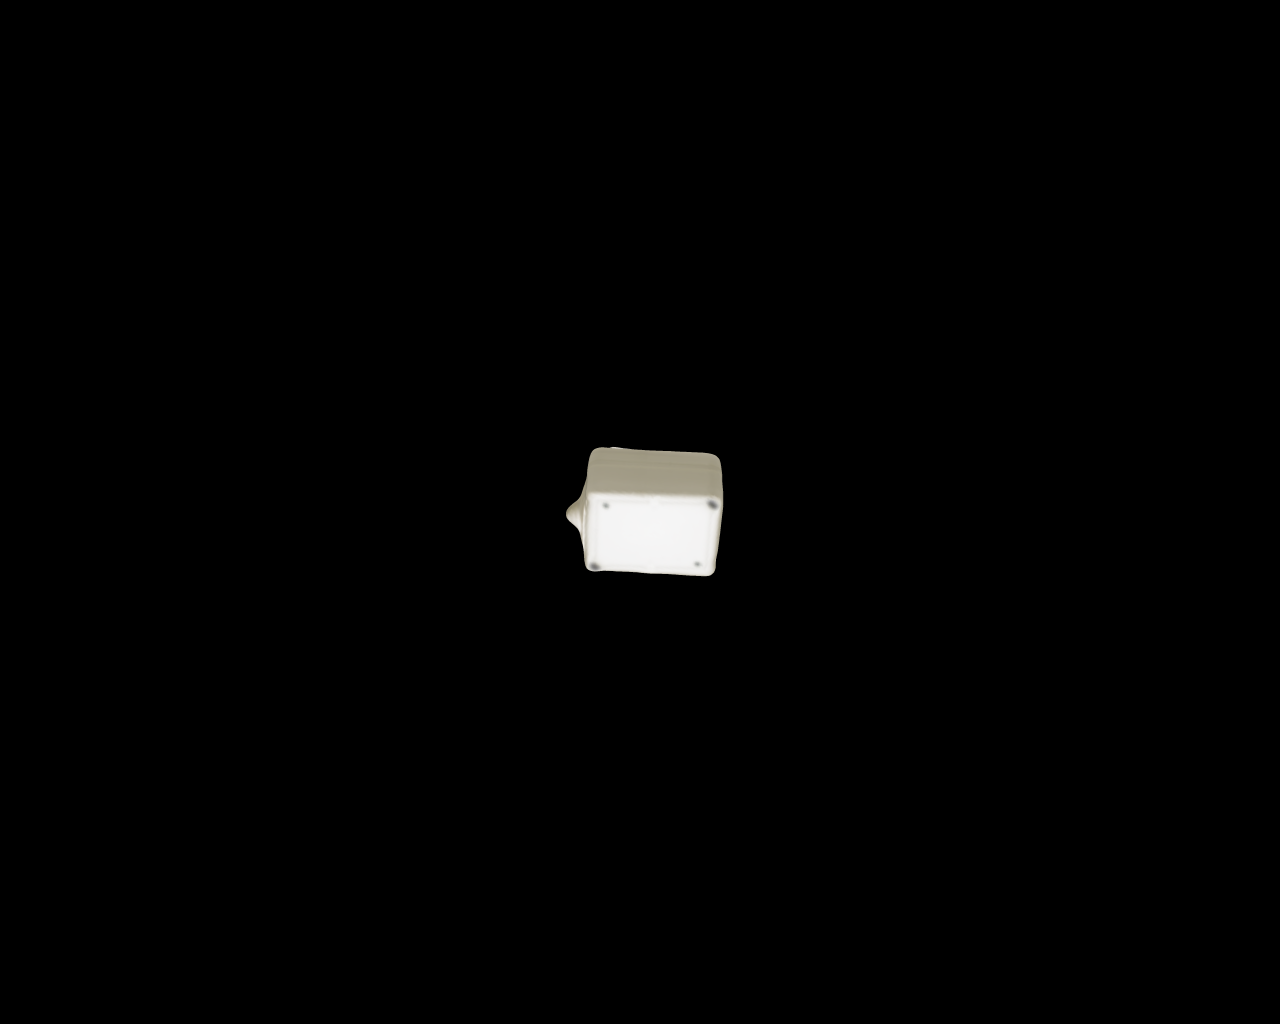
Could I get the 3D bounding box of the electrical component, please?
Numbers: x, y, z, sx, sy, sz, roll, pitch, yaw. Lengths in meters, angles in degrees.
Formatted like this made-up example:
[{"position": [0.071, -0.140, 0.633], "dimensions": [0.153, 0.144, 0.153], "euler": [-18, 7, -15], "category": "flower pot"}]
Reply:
[{"position": [0.001, -0.003, 0.650], "dimensions": [0.096, 0.061, 0.061], "euler": [3, 35, -2], "category": "electrical component"}]
